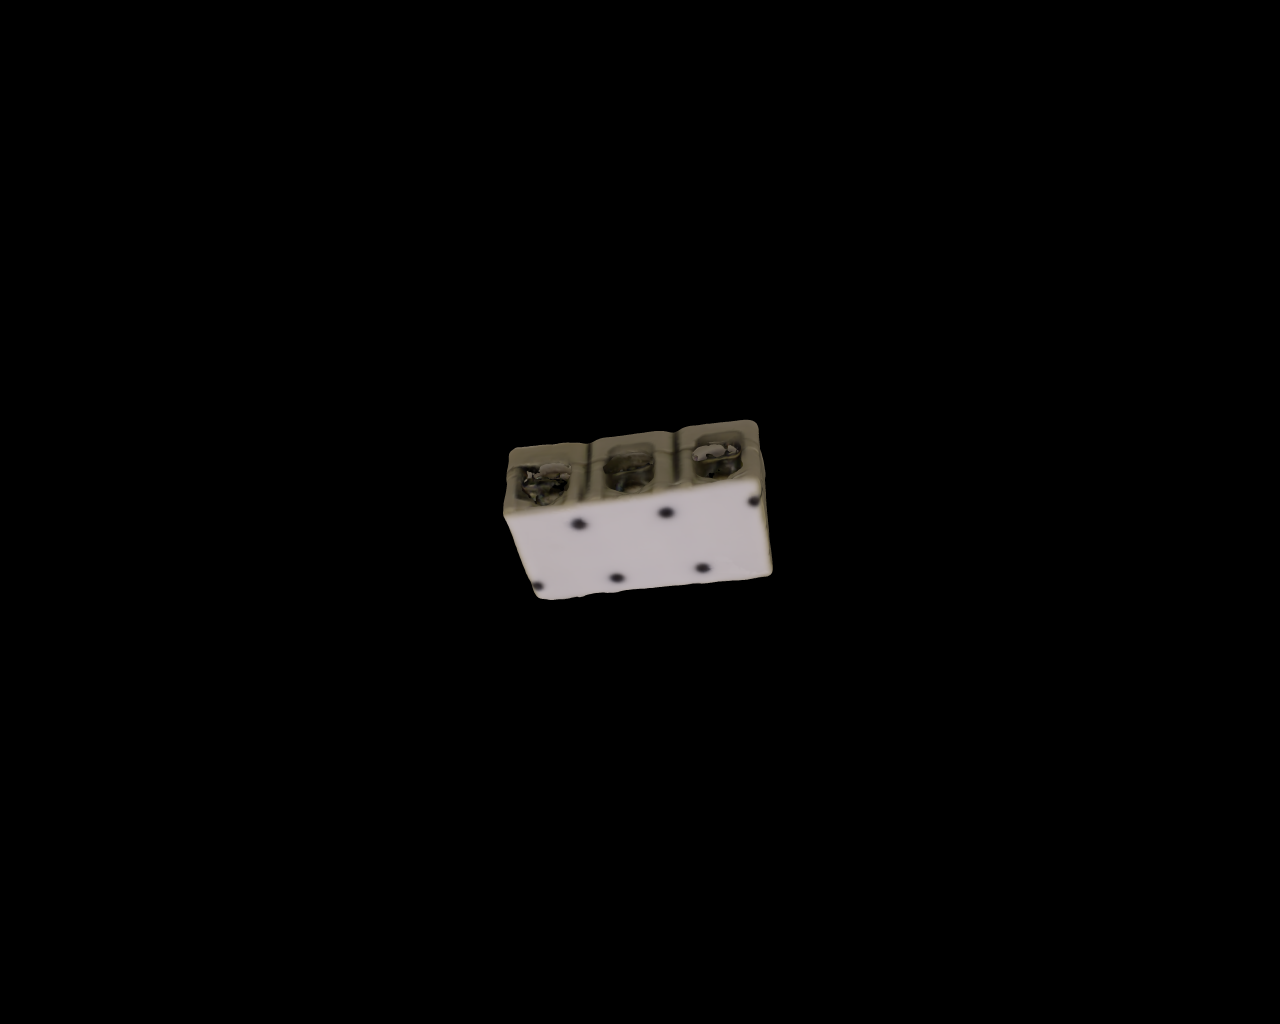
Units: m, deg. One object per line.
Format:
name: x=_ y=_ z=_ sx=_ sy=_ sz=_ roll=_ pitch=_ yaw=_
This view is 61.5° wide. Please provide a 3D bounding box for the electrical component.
electrical component: x=0.001 y=-0.003 z=0.650 sx=0.150 sy=0.062 sz=0.089 roll=-6 pitch=-43 yaw=7
